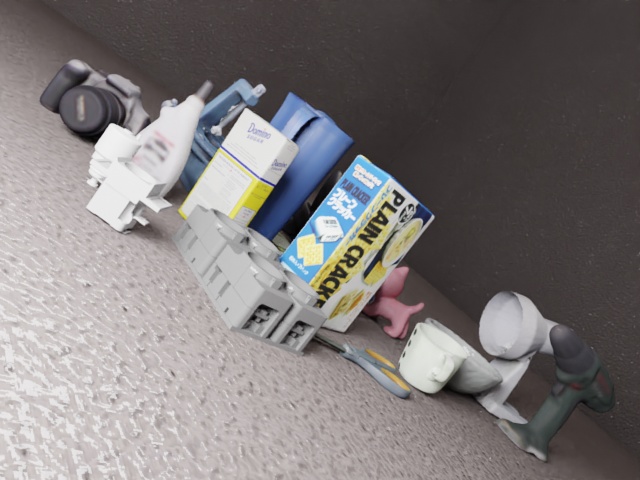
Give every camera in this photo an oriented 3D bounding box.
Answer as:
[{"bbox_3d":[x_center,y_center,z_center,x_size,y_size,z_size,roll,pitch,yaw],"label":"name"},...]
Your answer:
[{"bbox_3d":[-0.323,-0.200,0.819,0.143,0.100,0.137,37,6,-6],"label":"camera"}]

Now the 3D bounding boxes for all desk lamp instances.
[{"bbox_3d":[0.369,0.224,1.073,0.204,0.213,0.117,35,7,-21],"label":"desk lamp"}]

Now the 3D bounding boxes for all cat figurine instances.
[{"bbox_3d":[0.137,0.105,1.083,0.127,0.117,0.067,40,7,21],"label":"cat figurine"}]

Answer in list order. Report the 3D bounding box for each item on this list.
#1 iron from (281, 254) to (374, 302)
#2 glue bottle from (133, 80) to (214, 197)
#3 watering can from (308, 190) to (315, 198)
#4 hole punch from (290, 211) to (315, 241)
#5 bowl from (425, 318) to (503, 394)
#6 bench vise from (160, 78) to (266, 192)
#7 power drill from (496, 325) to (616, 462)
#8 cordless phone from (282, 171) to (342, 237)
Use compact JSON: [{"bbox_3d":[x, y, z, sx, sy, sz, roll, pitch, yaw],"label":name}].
[{"bbox_3d":[0.027,0.024,0.956,0.118,0.141,0.259,41,7,31],"label":"iron"},{"bbox_3d":[-0.198,-0.143,0.771,0.078,0.173,0.037,37,6,-3],"label":"glue bottle"},{"bbox_3d":[-0.057,-0.137,1.399,0.101,0.194,0.172,32,8,-40],"label":"watering can"},{"bbox_3d":[0.011,0.004,1.231,0.109,0.091,0.100,30,10,-49],"label":"hole punch"},{"bbox_3d":[0.233,0.216,1.009,0.167,0.074,0.167,37,6,-4],"label":"bowl"},{"bbox_3d":[-0.203,-0.207,0.988,0.207,0.219,0.122,39,6,12],"label":"bench vise"},{"bbox_3d":[0.407,0.269,0.983,0.230,0.208,0.075,33,7,-32],"label":"power drill"},{"bbox_3d":[0.002,-0.077,1.335,0.094,0.185,0.147,37,6,-3],"label":"cordless phone"}]
